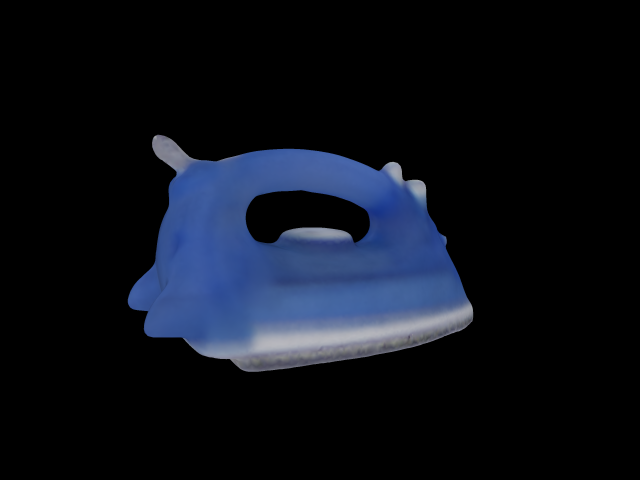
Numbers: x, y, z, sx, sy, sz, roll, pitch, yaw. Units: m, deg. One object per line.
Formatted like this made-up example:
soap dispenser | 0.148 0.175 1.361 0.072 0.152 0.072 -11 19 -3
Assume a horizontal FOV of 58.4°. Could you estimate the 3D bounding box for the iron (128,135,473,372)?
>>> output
iron | 0.004 0.001 0.400 0.259 0.141 0.118 -3 7 -26
